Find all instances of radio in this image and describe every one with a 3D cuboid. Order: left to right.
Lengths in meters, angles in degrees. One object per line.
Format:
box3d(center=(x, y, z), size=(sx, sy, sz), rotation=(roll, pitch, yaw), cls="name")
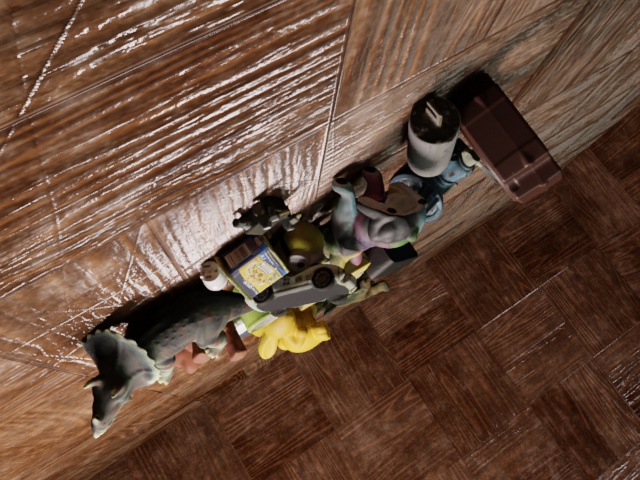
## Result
box3d(center=(0.154, 0.015, 1.320), size=(0.073, 0.131, 0.229), rotation=(-38, 167, 20), cls="radio")

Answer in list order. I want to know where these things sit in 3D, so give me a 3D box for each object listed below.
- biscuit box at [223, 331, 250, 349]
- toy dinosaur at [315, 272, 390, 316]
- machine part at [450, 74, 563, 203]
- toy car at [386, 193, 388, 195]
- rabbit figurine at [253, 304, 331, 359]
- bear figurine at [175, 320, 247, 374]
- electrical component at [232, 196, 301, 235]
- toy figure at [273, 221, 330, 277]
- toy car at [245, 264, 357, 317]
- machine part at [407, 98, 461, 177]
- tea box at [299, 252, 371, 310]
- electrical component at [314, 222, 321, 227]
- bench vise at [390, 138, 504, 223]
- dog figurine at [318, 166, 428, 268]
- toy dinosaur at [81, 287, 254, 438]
box3d(center=(-0.179, 0.197, 1.328), size=(0.203, 0.059, 0.062), rotation=(-25, 163, -33), cls="biscuit box")
box3d(center=(0.054, 0.128, 1.457), size=(0.199, 0.105, 0.471), rotation=(-21, 177, -10), cls="toy dinosaur")
box3d(center=(0.302, -0.160, 0.882), size=(0.087, 0.201, 0.201), rotation=(-36, 168, 19), cls="machine part")
box3d(center=(0.162, -0.063, 1.230), size=(0.089, 0.053, 0.202), rotation=(-60, 160, 18), cls="toy car")
box3d(center=(-0.080, 0.193, 1.229), size=(0.162, 0.122, 0.173), rotation=(-26, 155, 9), cls="rabbit figurine")
box3d(center=(-0.256, 0.228, 1.113), size=(0.120, 0.132, 0.196), rotation=(10, 134, -41), cls="bear figurine")
box3d(center=(-0.072, -0.031, 0.780), size=(0.078, 0.045, 0.102), rotation=(-38, 167, 10), cls="electrical component")
box3d(center=(-0.057, 0.031, 0.977), size=(0.082, 0.089, 0.180), rotation=(-25, 173, -34), cls="toy figure")
box3d(center=(-0.034, 0.085, 0.924), size=(0.202, 0.056, 0.073), rotation=(-15, 146, 21), cls="toy car")
box3d(center=(0.178, -0.159, 0.858), size=(0.079, 0.079, 0.243), rotation=(-34, 168, 0), cls="machine part")
box3d(center=(0.018, 0.078, 1.193), size=(0.170, 0.068, 0.098), rotation=(-26, 164, -26), cls="tea box")
box3d(center=(-0.002, -0.003, 1.032), size=(0.094, 0.063, 0.021), rotation=(-43, -154, 3), cls="electrical component")
box3d(center=(0.205, -0.086, 1.034), size=(0.240, 0.128, 0.224), rotation=(-48, -160, -30), cls="bench vise")
box3d(center=(0.078, -0.007, 0.931), size=(0.108, 0.192, 0.219), rotation=(-33, 147, -37), cls="dog figurine")
box3d(center=(-0.231, 0.148, 0.913), size=(0.405, 0.131, 0.192), rotation=(-35, 169, -24), cls="toy dinosaur")
